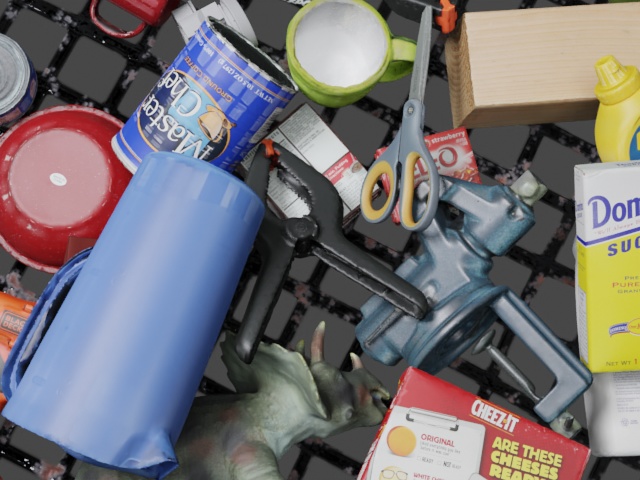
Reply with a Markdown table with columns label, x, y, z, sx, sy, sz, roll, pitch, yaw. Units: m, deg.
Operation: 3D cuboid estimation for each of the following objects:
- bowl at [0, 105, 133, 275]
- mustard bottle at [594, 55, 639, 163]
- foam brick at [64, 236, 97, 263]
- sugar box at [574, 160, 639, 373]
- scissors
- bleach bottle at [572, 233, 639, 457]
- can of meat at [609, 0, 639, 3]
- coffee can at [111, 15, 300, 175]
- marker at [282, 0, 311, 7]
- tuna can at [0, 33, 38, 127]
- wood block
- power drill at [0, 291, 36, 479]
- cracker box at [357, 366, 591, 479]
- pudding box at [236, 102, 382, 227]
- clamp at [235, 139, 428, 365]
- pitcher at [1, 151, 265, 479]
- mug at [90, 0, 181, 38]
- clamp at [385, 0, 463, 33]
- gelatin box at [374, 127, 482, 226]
| label | x | y | z | sx | sy | sz | roll | pitch | yaw |
| --- | --- | --- | --- | --- | --- | --- | --- | --- | --- |
| bowl | -0.231 | -0.051 | 0.967 | 0.162 | 0.055 | 0.162 | 1 | 81 | -4 |
| mustard bottle | 0.297 | -0.084 | 0.944 | 0.096 | 0.058 | 0.191 | -43 | 111 | -10 |
| foam brick | -0.189 | 0.035 | 0.942 | 0.078 | 0.051 | 0.053 | 7 | 125 | -17 |
| sugar box | 0.268 | 0.021 | 0.908 | 0.093 | 0.048 | 0.176 | -5 | 103 | 3 |
| scissors | 0.069 | -0.100 | 0.940 | 0.016 | 0.096 | 0.202 | 14 | 66 | -41 |
| bleach bottle | 0.289 | 0.071 | 0.986 | 0.102 | 0.068 | 0.251 | -1 | 79 | -9 |
| can of meat | 0.342 | -0.254 | 1.042 | 0.102 | 0.057 | 0.084 | 30 | 83 | 0 |
| coffee can | -0.101 | -0.110 | 0.938 | 0.103 | 0.102 | 0.140 | 41 | 103 | 2 |
| marker | -0.024 | -0.237 | 1.029 | 0.121 | 0.020 | 0.020 | 15 | 80 | -2 |
| tuna can | -0.307 | -0.149 | 0.986 | 0.086 | 0.034 | 0.086 | 1 | 82 | -5 |
| wood block | 0.230 | -0.163 | 1.002 | 0.206 | 0.090 | 0.091 | -5 | 82 | -6 |
| power drill | -0.262 | 0.149 | 0.934 | 0.184 | 0.057 | 0.187 | 21 | 77 | 3 |
| cracker box | 0.101 | 0.236 | 0.865 | 0.164 | 0.072 | 0.213 | 25 | 72 | 3 |
| pudding box | -0.011 | -0.058 | 0.993 | 0.090 | 0.039 | 0.113 | -40 | 83 | -6 |
| clamp | -0.006 | 0.001 | 0.913 | 0.164 | 0.036 | 0.210 | -7 | 58 | -11 |
| pitcher | -0.146 | 0.055 | 0.842 | 0.149 | 0.145 | 0.243 | 26 | 77 | -10 |
| mug | -0.171 | -0.241 | 0.990 | 0.081 | 0.093 | 0.117 | 30 | 111 | -4 |
| clamp | 0.095 | -0.260 | 1.003 | 0.120 | 0.039 | 0.172 | -30 | 56 | -8 |
| gelatin box | 0.103 | -0.060 | 1.006 | 0.089 | 0.030 | 0.073 | -15 | 83 | -7 |
